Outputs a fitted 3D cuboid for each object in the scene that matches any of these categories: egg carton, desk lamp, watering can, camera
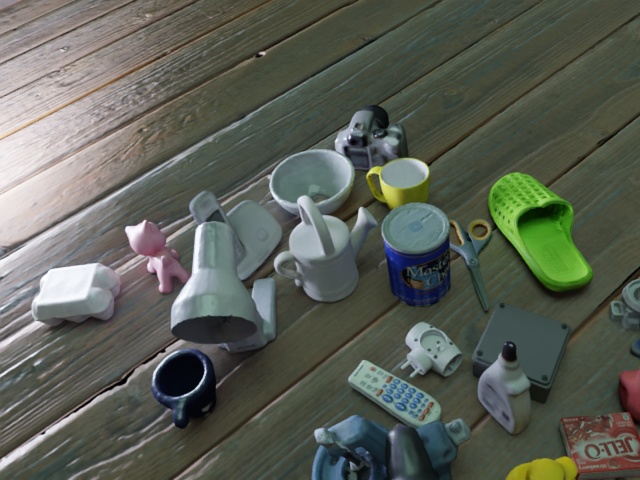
[{"bbox_3d":[-0.439,0.100,1.038,0.150,0.069,0.107,-8,47,6],"label":"egg carton"},{"bbox_3d":[-0.143,0.088,0.878,0.118,0.214,0.203,-9,47,6],"label":"desk lamp"},{"bbox_3d":[0.008,0.002,0.935,0.173,0.194,0.100,-40,52,-22],"label":"watering can"},{"bbox_3d":[0.113,-0.223,1.179,0.142,0.101,0.137,6,50,19],"label":"camera"}]

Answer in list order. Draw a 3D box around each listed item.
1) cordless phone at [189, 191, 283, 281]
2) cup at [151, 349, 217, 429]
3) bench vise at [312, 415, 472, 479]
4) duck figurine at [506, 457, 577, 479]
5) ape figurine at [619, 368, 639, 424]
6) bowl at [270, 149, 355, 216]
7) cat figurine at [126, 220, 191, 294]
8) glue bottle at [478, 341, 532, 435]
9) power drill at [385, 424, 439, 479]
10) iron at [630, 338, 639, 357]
[{"bbox_3d":[-0.150,-0.031,1.008,0.093,0.185,0.148,20,56,28],"label":"cordless phone"},{"bbox_3d":[-0.188,0.232,0.840,0.091,0.095,0.117,-12,47,3],"label":"cup"},{"bbox_3d":[0.071,0.244,0.681,0.208,0.220,0.121,-34,50,-17],"label":"bench vise"},{"bbox_3d":[0.262,0.294,0.682,0.104,0.086,0.077,-24,47,-9],"label":"duck figurine"},{"bbox_3d":[0.426,0.189,0.735,0.076,0.092,0.077,-41,52,-23],"label":"ape figurine"},{"bbox_3d":[-0.009,-0.098,1.112,0.167,0.075,0.167,-7,47,7],"label":"bowl"},{"bbox_3d":[-0.300,0.018,1.046,0.067,0.118,0.127,-34,49,-17],"label":"cat figurine"},{"bbox_3d":[0.239,0.181,0.731,0.037,0.173,0.078,-30,48,-13],"label":"glue bottle"},{"bbox_3d":[0.112,0.337,0.594,0.075,0.209,0.229,-13,47,2],"label":"power drill"},{"bbox_3d":[0.557,0.104,0.748,0.258,0.142,0.118,-6,47,8],"label":"iron"}]
